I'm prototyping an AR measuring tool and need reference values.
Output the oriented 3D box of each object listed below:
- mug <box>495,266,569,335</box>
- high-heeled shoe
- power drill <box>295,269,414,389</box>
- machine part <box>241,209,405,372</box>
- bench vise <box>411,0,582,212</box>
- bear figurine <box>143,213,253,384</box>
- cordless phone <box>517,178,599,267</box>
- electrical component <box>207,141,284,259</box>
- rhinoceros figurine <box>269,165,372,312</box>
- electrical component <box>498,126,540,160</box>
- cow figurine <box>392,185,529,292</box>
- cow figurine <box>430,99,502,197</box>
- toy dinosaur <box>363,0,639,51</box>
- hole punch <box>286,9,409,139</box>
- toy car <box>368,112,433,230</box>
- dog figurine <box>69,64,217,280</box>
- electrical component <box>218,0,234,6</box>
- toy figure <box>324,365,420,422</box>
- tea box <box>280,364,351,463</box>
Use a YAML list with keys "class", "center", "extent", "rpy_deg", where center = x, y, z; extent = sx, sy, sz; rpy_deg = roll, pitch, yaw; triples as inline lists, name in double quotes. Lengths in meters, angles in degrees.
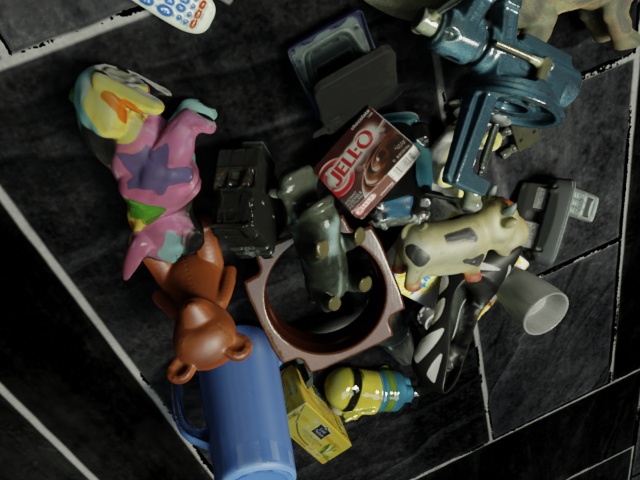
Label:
- class: "mug"
  center: [0.337, 0.089, 0.863]
  extent: [0.109, 0.107, 0.080]
  rpy_deg: [13, 115, -33]
- class: "high-heeled shoe"
  center: [0.233, 0.115, 0.815]
  extent: [0.249, 0.145, 0.086]
  rpy_deg: [-42, 127, 12]
- class: "power drill"
  center: [0.054, 0.171, 0.909]
  extent: [0.207, 0.086, 0.231]
  rpy_deg: [-21, 124, -2]
- class: "machine part"
  center: [0.004, 0.070, 0.781]
  extent: [0.201, 0.087, 0.201]
  rpy_deg: [-24, 103, -1]
- class: "bench vise"
  center: [0.186, -0.155, 0.605]
  extent: [0.223, 0.129, 0.240]
  rpy_deg: [16, 93, -32]
- class: "bear figurine"
  center: [-0.165, 0.074, 0.691]
  extent: [0.120, 0.196, 0.131]
  rpy_deg: [-18, 124, -5]
- class: "cordless phone"
  center: [0.412, -0.027, 0.914]
  extent: [0.184, 0.089, 0.146]
  rpy_deg: [7, 99, -41]
- class: "electrical component"
  center: [-0.088, -0.054, 0.677]
  extent: [0.058, 0.134, 0.114]
  rpy_deg: [1, 160, 12]
- class: "rhinoceros figurine"
  center: [-0.001, -0.002, 0.674]
  extent: [0.073, 0.112, 0.190]
  rpy_deg: [-28, 117, -23]
- class: "electrical component"
  center: [0.312, -0.168, 0.826]
  extent: [0.094, 0.021, 0.063]
  rpy_deg: [-34, 127, 2]
- class: "cow figurine"
  center: [0.205, -0.004, 0.772]
  extent: [0.195, 0.086, 0.127]
  rpy_deg: [-8, 126, -8]
- class: "cow figurine"
  center: [0.201, -0.143, 0.767]
  extent: [0.068, 0.098, 0.167]
  rpy_deg: [25, 91, -25]
- class: "toy dinosaur"
  center: [0.261, -0.314, 0.671]
  extent: [0.472, 0.105, 0.198]
  rpy_deg: [-16, 119, -8]
- class: "hole punch"
  center: [0.029, -0.205, 0.667]
  extent: [0.142, 0.092, 0.115]
  rpy_deg: [-32, 157, -2]
- class: "toy car"
  center: [0.105, -0.087, 0.738]
  extent: [0.109, 0.161, 0.103]
  rpy_deg: [-12, 164, 12]
- class: "dog figurine"
  center: [-0.210, -0.068, 0.623]
  extent: [0.191, 0.109, 0.219]
  rpy_deg: [19, 107, -23]
- class: "electrical component"
  center: [-0.082, -0.311, 0.571]
  extent: [0.074, 0.048, 0.119]
  rpy_deg: [25, 108, -30]
- class: "toy figure"
  center: [0.095, 0.273, 0.990]
  extent: [0.180, 0.082, 0.089]
  rpy_deg: [2, 101, -13]
- class: "tea box"
  center: [-0.022, 0.311, 0.958]
  extent: [0.068, 0.098, 0.169]
  rpy_deg: [-35, 128, 4]
